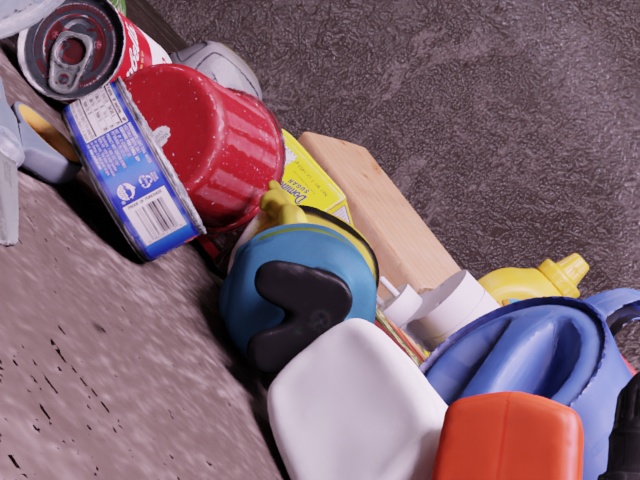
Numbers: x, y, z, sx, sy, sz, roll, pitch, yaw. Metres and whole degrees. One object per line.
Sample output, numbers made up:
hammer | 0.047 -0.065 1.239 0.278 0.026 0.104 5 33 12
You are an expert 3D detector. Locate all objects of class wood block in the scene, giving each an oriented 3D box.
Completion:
wood block | 0.039 0.006 0.963 0.090 0.091 0.206 10 36 -46

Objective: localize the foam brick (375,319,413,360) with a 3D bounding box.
foam brick | 0.026 0.080 0.634 0.051 0.053 0.078 46 5 -17

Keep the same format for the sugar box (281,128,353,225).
sugar box | -0.006 0.001 0.827 0.093 0.048 0.176 50 -14 35

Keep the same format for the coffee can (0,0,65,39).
coffee can | -0.194 -0.183 0.541 0.140 0.103 0.102 49 4 25

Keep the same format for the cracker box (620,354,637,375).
cracker box | 0.222 0.173 0.979 0.072 0.164 0.213 51 6 21

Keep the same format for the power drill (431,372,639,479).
power drill | 0.111 0.122 0.432 0.057 0.184 0.187 -5 -25 36

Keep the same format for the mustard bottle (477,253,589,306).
mustard bottle | 0.148 0.080 0.898 0.096 0.191 0.058 47 5 -27

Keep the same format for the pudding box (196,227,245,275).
pudding box | -0.051 -0.001 0.714 0.090 0.039 0.113 48 3 36

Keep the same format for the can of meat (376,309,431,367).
can of meat | 0.055 0.100 0.722 0.083 0.057 0.102 41 7 -38

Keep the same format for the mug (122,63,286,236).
mug | -0.087 -0.057 0.622 0.117 0.093 0.081 20 -1 20

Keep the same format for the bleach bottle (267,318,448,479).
bleach bottle | 0.078 0.143 0.502 0.250 0.068 0.103 47 5 -34

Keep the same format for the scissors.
scissors | -0.120 -0.029 0.440 0.096 0.016 0.202 43 6 -43

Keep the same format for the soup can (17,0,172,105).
soup can | -0.138 -0.110 0.674 0.068 0.068 0.102 48 4 11

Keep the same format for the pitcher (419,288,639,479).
pitcher | 0.172 0.155 0.649 0.242 0.149 0.144 54 38 -22

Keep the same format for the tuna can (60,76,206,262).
tuna can | -0.089 -0.033 0.512 0.086 0.033 0.086 61 -4 7
